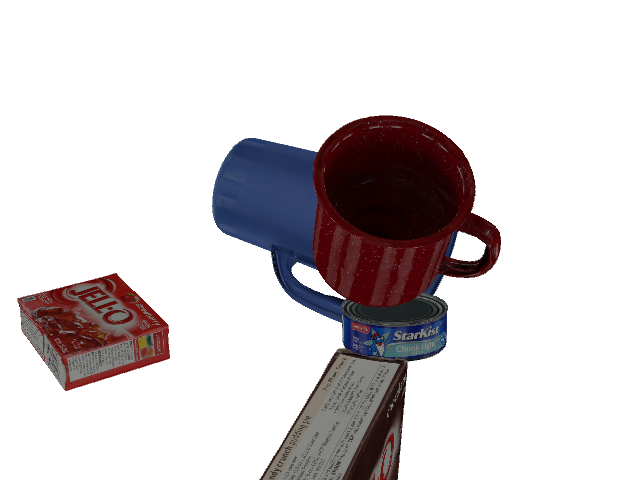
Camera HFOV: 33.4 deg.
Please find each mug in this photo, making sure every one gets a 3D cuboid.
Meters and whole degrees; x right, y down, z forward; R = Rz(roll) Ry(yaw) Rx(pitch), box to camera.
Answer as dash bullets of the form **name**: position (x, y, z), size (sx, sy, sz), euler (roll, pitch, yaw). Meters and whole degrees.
- **mug**: position (0.050, -0.009, 0.633), size (0.117, 0.093, 0.081), euler (18, -33, 6)

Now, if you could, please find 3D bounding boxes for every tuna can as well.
- **tuna can**: position (0.059, 0.068, 0.858), size (0.086, 0.034, 0.086), euler (-1, 15, 0)

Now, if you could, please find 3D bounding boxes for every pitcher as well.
- **pitcher**: position (0.011, -0.017, 1.097), size (0.243, 0.145, 0.149), euler (17, 24, 20)

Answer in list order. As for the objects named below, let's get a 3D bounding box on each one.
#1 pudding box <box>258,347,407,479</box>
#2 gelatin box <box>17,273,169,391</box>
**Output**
- **pudding box**: position (0.006, 0.114, 0.466), size (0.039, 0.090, 0.113), euler (10, 29, 14)
- **gelatin box**: position (-0.151, 0.057, 0.707), size (0.073, 0.030, 0.089), euler (-15, 30, -28)
